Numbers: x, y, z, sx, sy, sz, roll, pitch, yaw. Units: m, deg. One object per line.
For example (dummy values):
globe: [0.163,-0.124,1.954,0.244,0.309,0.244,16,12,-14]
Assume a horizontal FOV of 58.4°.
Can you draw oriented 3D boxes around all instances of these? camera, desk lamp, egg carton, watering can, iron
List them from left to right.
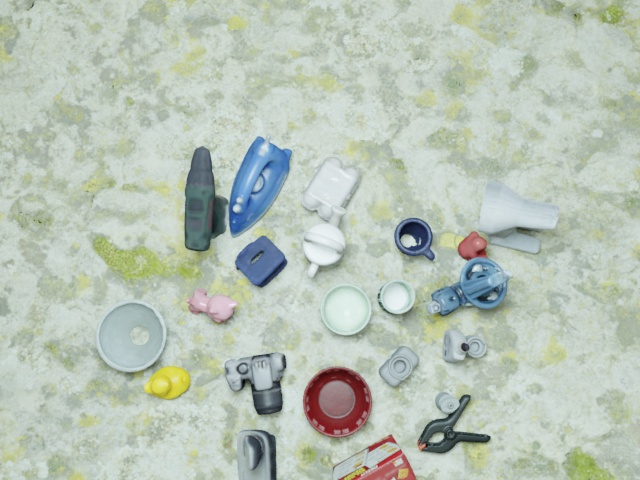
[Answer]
iron: [-0.163,-0.132,1.379,0.118,0.141,0.258,23,82,3]
camera: [-0.144,0.337,1.332,0.143,0.101,0.137,-9,82,-1]
watering can: [0.010,0.004,1.334,0.101,0.194,0.173,2,82,0]
egg carton: [0.028,-0.127,1.416,0.107,0.069,0.150,30,83,4]
desk lamp: [0.452,-0.053,1.335,0.203,0.213,0.118,13,82,2]

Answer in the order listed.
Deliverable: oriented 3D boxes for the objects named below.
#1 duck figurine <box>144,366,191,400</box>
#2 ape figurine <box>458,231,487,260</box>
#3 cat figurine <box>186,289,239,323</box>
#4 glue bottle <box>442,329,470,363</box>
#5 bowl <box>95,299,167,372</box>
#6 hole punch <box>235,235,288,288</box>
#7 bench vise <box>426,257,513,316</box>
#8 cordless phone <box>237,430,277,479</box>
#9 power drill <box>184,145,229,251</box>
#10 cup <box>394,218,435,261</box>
duck figurine: [-0.359,0.337,1.339,0.104,0.086,0.077,-11,82,-2]
ape figurine: [0.377,0.016,1.386,0.076,0.092,0.078,2,82,0]
cat figurine: [-0.254,0.155,1.349,0.127,0.118,0.067,14,82,2]
glue bottle: [0.315,0.245,1.311,0.037,0.173,0.078,7,82,1]
bowl: [-0.438,0.226,1.360,0.167,0.075,0.167,0,82,0]
hole punch: [-0.145,0.051,1.378,0.101,0.091,0.109,45,84,6]
bench vise: [0.353,0.122,1.306,0.207,0.220,0.121,-44,84,-6]
cordless phone: [-0.147,0.504,1.265,0.094,0.185,0.147,-7,82,-1]
power drill: [-0.269,-0.082,1.338,0.075,0.208,0.230,3,82,1]
cup: [0.229,0.007,1.385,0.092,0.095,0.117,-42,84,-6]
